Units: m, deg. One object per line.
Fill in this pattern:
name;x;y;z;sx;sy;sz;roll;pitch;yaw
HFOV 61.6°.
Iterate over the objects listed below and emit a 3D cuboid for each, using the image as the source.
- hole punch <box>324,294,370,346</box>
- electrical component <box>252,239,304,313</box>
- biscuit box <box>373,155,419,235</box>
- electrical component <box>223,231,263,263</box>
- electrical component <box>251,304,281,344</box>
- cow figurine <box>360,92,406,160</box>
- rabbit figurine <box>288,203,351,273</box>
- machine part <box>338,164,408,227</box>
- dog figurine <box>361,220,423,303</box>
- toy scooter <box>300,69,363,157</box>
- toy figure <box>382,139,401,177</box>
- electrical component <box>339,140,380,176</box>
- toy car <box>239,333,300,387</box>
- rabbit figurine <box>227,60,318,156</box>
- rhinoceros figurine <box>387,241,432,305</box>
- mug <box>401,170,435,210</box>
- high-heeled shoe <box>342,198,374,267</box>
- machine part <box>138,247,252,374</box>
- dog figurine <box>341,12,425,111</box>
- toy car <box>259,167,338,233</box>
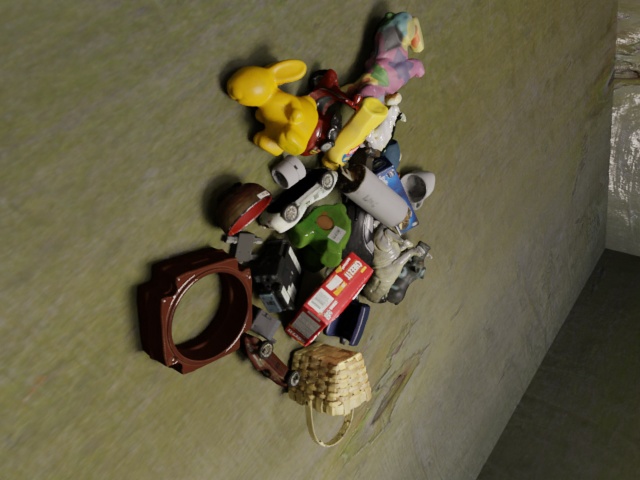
hole punch;0.086;0.210;1.377;0.115;0.092;0.142;19;87;-55
electrical component;-0.085;0.081;1.107;0.134;0.058;0.114;-75;149;-46
biscuit box;0.178;-0.108;1.320;0.059;0.063;0.202;-30;127;3
electrical component;-0.155;0.015;1.067;0.094;0.021;0.063;4;102;-50
electrical component;-0.123;0.175;1.127;0.119;0.075;0.048;42;73;-44
cow figurine;0.152;-0.268;1.266;0.167;0.068;0.098;-53;130;-21
rabbit figurine;-0.002;-0.004;1.175;0.170;0.121;0.159;113;1;-56
machine part;0.121;-0.097;1.196;0.243;0.079;0.079;34;78;-41
dog figurine;0.144;0.059;1.390;0.172;0.121;0.190;37;99;-9
toy scooter;0.017;-0.249;1.073;0.075;0.135;0.183;15;95;-52
toy figure;0.174;-0.175;1.347;0.058;0.064;0.154;-84;172;-57
electrical component;0.084;-0.184;1.211;0.045;0.102;0.078;22;76;-48
toy car;-0.117;0.261;1.156;0.053;0.089;0.201;-57;140;-23
rabbit figurine;-0.083;-0.254;0.975;0.173;0.122;0.162;33;85;-31
rhinoceros figurine;0.233;0.086;1.479;0.073;0.112;0.190;35;85;-48
mug;0.273;-0.141;1.459;0.107;0.081;0.109;-32;123;-50
high-heeled shoe;0.099;-0.036;1.328;0.248;0.086;0.145;86;13;-48
machine part;-0.222;0.127;0.985;0.201;0.087;0.201;-19;120;-45
dog figurine;0.127;-0.377;1.175;0.219;0.109;0.191;-37;131;-31
toy car;-0.043;-0.089;1.115;0.202;0.074;0.056;-44;130;-29
